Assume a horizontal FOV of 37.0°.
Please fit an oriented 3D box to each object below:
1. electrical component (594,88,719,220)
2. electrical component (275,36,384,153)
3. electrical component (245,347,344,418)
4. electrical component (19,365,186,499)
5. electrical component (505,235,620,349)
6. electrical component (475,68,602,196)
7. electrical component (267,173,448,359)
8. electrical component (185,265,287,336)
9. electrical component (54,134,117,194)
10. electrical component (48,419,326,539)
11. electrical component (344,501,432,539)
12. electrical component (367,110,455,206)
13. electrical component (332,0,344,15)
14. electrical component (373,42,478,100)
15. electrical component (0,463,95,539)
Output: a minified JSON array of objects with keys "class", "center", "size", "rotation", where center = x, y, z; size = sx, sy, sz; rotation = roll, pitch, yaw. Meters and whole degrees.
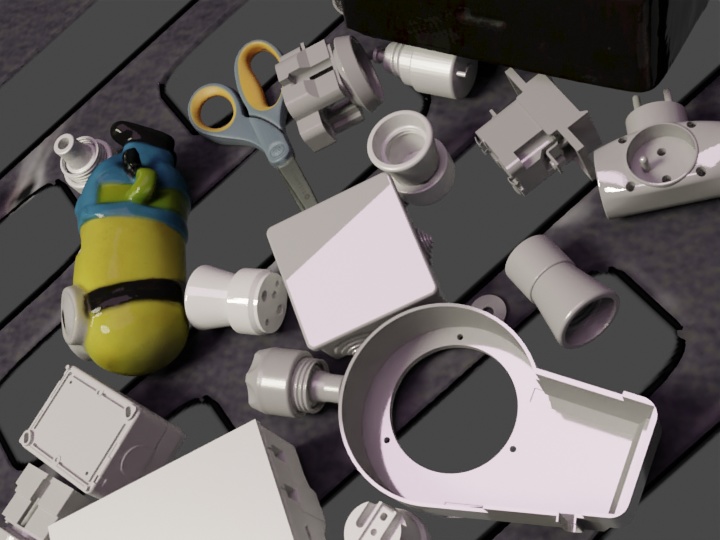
[{"class":"electrical component","center":[0.182,-0.075,0.650],"size":[0.077,0.044,0.079],"rotation":[-12,62,19]},{"class":"electrical component","center":[-0.020,-0.129,0.757],"size":[0.057,0.058,0.078],"rotation":[-25,59,15]},{"class":"electrical component","center":[-0.037,0.072,0.678],"size":[0.062,0.043,0.043],"rotation":[4,68,24]},{"class":"electrical component","center":[-0.172,0.110,0.713],"size":[0.096,0.061,0.061],"rotation":[22,76,39]},{"class":"electrical component","center":[0.117,0.010,0.641],"size":[0.044,0.044,0.065],"rotation":[-40,52,2]},{"class":"electrical component","center":[0.112,-0.085,0.688],"size":[0.064,0.042,0.081],"rotation":[-39,56,7]},{"class":"electrical component","center":[0.000,0.000,0.685],"size":[0.100,0.048,0.099],"rotation":[-25,68,9]},{"class":"electrical component","center":[-0.083,0.020,0.721],"size":[0.055,0.045,0.045],"rotation":[4,68,25]},{"class":"electrical component","center":[-0.206,-0.080,0.813],"size":[0.043,0.062,0.043],"rotation":[-10,63,20]},{"class":"electrical component","center":[-0.101,0.169,0.649],"size":[0.150,0.061,0.089],"rotation":[-28,58,9]},{"class":"electrical component","center":[0.015,0.154,0.614],"size":[0.040,0.046,0.040],"rotation":[-10,63,20]},{"class":"electrical component","center":[0.035,-0.072,0.707],"size":[0.045,0.055,0.045],"rotation":[-10,63,20]},{"class":"electrical component","center":[-0.003,-0.235,0.808],"size":[0.043,0.043,0.081],"rotation":[-15,61,17]},{"class":"electrical component","center":[0.045,-0.143,0.745],"size":[0.078,0.040,0.040],"rotation":[16,74,29]},{"class":"electrical component","center":[-0.210,0.166,0.709],"size":[0.066,0.048,0.055],"rotation":[20,69,30]}]
